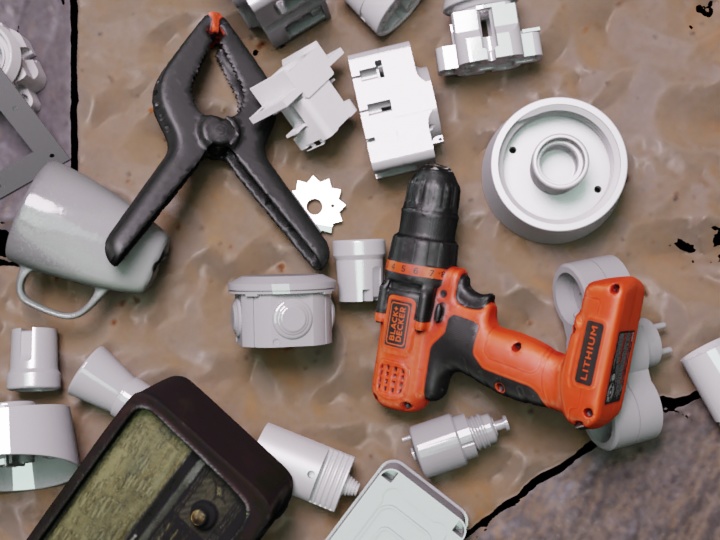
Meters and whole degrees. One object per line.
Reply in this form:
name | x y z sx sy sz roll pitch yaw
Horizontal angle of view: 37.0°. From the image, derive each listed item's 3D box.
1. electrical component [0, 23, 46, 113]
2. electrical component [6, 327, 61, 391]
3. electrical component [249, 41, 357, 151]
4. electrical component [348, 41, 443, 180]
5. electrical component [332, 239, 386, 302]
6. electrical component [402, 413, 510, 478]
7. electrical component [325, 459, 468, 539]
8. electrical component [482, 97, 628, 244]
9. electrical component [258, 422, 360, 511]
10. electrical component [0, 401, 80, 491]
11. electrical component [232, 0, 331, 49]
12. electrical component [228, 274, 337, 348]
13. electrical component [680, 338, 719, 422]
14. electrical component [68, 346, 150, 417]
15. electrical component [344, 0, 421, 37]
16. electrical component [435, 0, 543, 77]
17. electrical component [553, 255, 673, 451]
electrical component | -0.284 -0.159 0.835 0.058 0.057 0.078 -27 85 2
electrical component | -0.251 0.069 0.827 0.040 0.040 0.046 -3 80 4
electrical component | -0.040 -0.128 0.808 0.063 0.042 0.081 54 50 -18
electrical component | 0.029 -0.120 0.812 0.056 0.050 0.089 -13 86 4
electrical component | 0.000 0.000 0.813 0.040 0.040 0.046 -2 91 4
electrical component | 0.073 0.126 0.798 0.078 0.040 0.040 -19 85 2
electrical component | 0.019 0.204 0.789 0.078 0.057 0.113 37 90 6
electrical component | 0.145 -0.076 0.796 0.108 0.060 0.108 0 86 4
electrical component | -0.039 0.149 0.804 0.081 0.043 0.043 21 88 5
electrical component | -0.259 0.131 0.797 0.099 0.099 0.064 -7 79 4
electrical component | -0.099 -0.266 0.803 0.060 0.105 0.186 -31 85 2
electrical component | -0.057 0.029 0.795 0.080 0.080 0.051 -1 92 4
electrical component | 0.274 0.092 0.784 0.043 0.043 0.081 -29 85 2
electrical component | -0.183 0.094 0.820 0.065 0.044 0.044 34 89 1
electrical component | 0.016 -0.214 0.818 0.047 0.055 0.055 44 90 9
electrical component | 0.094 -0.181 0.808 0.078 0.058 0.057 -9 89 4
electrical component | 0.196 0.056 0.789 0.074 0.052 0.138 -11 85 -18
